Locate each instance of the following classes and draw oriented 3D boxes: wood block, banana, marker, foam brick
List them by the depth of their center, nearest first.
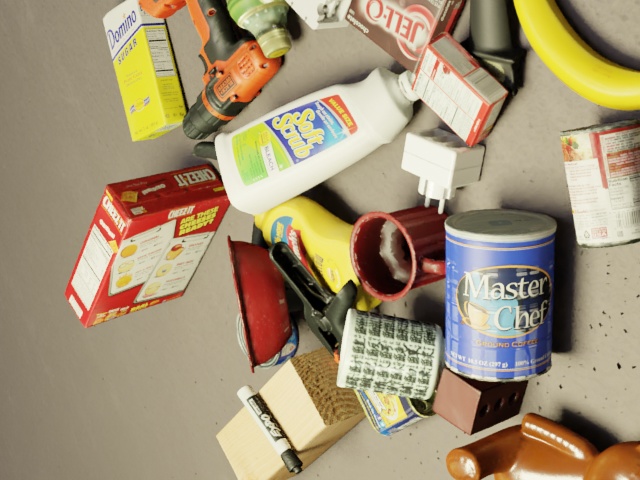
[{"bbox_3d":[0.230,-0.167,0.930,0.198,0.037,0.070,43,111,30],"label":"banana"},{"bbox_3d":[0.160,0.151,1.065,0.051,0.078,0.053,34,124,39],"label":"foam brick"},{"bbox_3d":[-0.057,0.220,1.234,0.121,0.020,0.020,52,134,26],"label":"marker"},{"bbox_3d":[-0.030,0.218,1.288,0.091,0.090,0.206,59,137,18],"label":"wood block"}]

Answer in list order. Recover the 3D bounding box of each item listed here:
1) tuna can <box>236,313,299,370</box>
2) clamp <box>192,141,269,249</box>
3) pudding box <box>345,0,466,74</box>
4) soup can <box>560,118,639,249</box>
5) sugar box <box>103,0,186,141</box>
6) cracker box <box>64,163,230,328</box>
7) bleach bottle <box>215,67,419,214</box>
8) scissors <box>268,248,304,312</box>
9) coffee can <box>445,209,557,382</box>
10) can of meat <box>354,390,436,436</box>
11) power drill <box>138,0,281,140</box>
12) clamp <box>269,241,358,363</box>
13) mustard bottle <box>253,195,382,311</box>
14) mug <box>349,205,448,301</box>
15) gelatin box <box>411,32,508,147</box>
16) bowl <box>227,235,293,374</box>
[{"bbox_3d":[-0.066,0.117,1.341,0.086,0.033,0.086,17,113,45],"label":"tuna can"},{"bbox_3d":[-0.070,-0.095,1.277,0.164,0.036,0.210,54,134,11],"label":"clamp"},{"bbox_3d":[0.084,-0.233,1.066,0.114,0.039,0.090,46,130,31],"label":"pudding box"},{"bbox_3d":[0.248,-0.049,0.916,0.069,0.068,0.102,-4,98,49],"label":"soup can"},{"bbox_3d":[-0.233,-0.229,1.419,0.094,0.048,0.176,-17,90,50],"label":"sugar box"},{"bbox_3d":[-0.226,0.006,1.390,0.072,0.163,0.214,51,134,23],"label":"cracker box"},{"bbox_3d":[0.004,-0.120,1.141,0.251,0.068,0.102,-27,66,30],"label":"bleach bottle"},{"bbox_3d":[-0.005,0.061,1.266,0.202,0.016,0.096,6,85,32],"label":"scissors"},{"bbox_3d":[0.169,0.050,1.007,0.103,0.102,0.140,14,111,45],"label":"coffee can"},{"bbox_3d":[0.083,0.157,1.169,0.084,0.057,0.102,-41,70,48],"label":"can of meat"},{"bbox_3d":[-0.144,-0.234,1.298,0.185,0.057,0.188,-36,83,41],"label":"power drill"},{"bbox_3d":[0.015,0.079,1.166,0.120,0.039,0.171,30,156,47],"label":"clamp"},{"bbox_3d":[-0.008,0.002,1.208,0.192,0.058,0.096,32,143,32],"label":"mustard bottle"},{"bbox_3d":[0.099,0.012,1.090,0.117,0.081,0.093,15,111,45],"label":"mug"},{"bbox_3d":[0.132,-0.144,1.020,0.089,0.030,0.073,48,156,17],"label":"gelatin box"},{"bbox_3d":[-0.066,0.069,1.224,0.162,0.055,0.162,170,90,-87],"label":"bowl"}]
